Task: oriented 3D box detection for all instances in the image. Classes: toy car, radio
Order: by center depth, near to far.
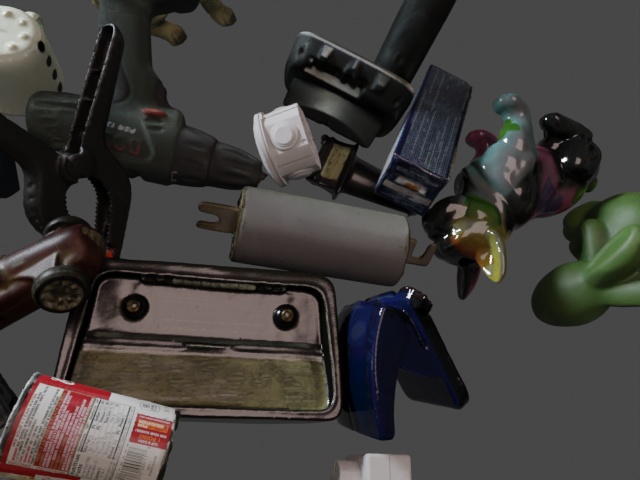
[{"bbox_3d":[-0.259,0.047,0.412,0.202,0.053,0.089,-28,40,0],"label":"toy car"},{"bbox_3d":[-0.098,0.091,0.473,0.230,0.073,0.131,6,66,-13],"label":"radio"}]

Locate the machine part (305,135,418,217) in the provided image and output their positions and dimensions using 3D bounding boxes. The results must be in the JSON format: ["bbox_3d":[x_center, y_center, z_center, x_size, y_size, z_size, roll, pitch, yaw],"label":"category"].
[{"bbox_3d":[0.057,-0.066,0.606,0.139,0.039,0.084,21,55,-4],"label":"machine part"}]

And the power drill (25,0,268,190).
[{"bbox_3d":[-0.163,-0.159,0.544,0.232,0.086,0.207,4,92,-8],"label":"power drill"}]

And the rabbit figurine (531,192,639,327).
[{"bbox_3d":[0.316,0.037,0.584,0.170,0.159,0.121,-39,92,-11],"label":"rabbit figurine"}]

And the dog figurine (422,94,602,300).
[{"bbox_3d":[0.214,-0.034,0.600,0.191,0.108,0.219,21,68,-9],"label":"dog figurine"}]

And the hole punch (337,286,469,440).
[{"bbox_3d":[0.052,0.110,0.480,0.092,0.142,0.115,-22,86,-18],"label":"hole punch"}]

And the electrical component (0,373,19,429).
[{"bbox_3d":[-0.264,0.128,0.384,0.075,0.119,0.047,-33,99,-28],"label":"electrical component"}]

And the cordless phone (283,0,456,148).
[{"bbox_3d":[0.049,-0.208,0.579,0.147,0.184,0.089,27,31,-3],"label":"cordless phone"}]

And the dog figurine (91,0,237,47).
[{"bbox_3d":[-0.161,-0.321,0.569,0.172,0.190,0.121,-32,79,-23],"label":"dog figurine"}]

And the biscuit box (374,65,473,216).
[{"bbox_3d":[0.121,-0.118,0.603,0.063,0.059,0.203,26,48,0],"label":"biscuit box"}]

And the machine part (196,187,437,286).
[{"bbox_3d":[-0.001,-0.002,0.539,0.243,0.079,0.079,10,65,-12],"label":"machine part"}]

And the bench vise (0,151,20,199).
[{"bbox_3d":[-0.379,-0.042,0.417,0.224,0.128,0.240,42,46,13],"label":"bench vise"}]
